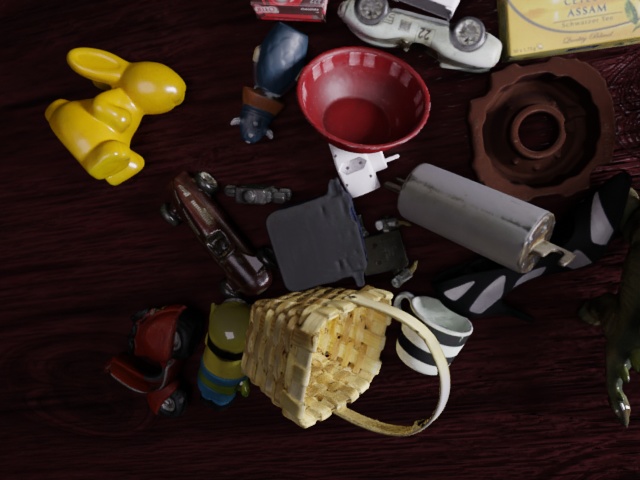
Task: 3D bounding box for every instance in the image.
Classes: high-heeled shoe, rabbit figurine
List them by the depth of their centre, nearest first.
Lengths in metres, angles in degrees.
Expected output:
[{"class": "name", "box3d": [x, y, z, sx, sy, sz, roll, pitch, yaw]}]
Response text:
[{"class": "high-heeled shoe", "box3d": [0.249, 0.002, 0.658, 0.145, 0.086, 0.248, 25, 113, -1]}, {"class": "rabbit figurine", "box3d": [-0.265, -0.178, 0.722, 0.173, 0.122, 0.162, -38, 83, 0]}]

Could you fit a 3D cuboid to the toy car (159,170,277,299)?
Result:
[{"class": "toy car", "box3d": [-0.143, -0.006, 0.749, 0.089, 0.053, 0.202, -37, 94, 17]}]

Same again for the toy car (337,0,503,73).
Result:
[{"class": "toy car", "box3d": [0.117, -0.247, 0.645, 0.202, 0.073, 0.056, 17, 102, 6]}]

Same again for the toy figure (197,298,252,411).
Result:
[{"class": "toy figure", "box3d": [-0.126, 0.165, 0.750, 0.082, 0.089, 0.180, 12, 115, -16]}]

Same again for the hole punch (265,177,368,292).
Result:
[{"class": "hole punch", "box3d": [-0.001, -0.002, 0.708, 0.116, 0.092, 0.142, -15, 95, 5]}]

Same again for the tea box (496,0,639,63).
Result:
[{"class": "tea box", "box3d": [0.295, -0.266, 0.614, 0.170, 0.068, 0.098, -7, 100, 12]}]

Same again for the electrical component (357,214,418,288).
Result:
[{"class": "electrical component", "box3d": [0.088, 0.012, 0.713, 0.078, 0.045, 0.102, -9, 98, 10]}]

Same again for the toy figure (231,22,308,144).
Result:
[{"class": "toy figure", "box3d": [-0.064, -0.199, 0.696, 0.064, 0.058, 0.154, 30, 109, 11]}]

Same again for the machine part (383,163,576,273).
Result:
[{"class": "machine part", "box3d": [0.180, -0.029, 0.636, 0.244, 0.079, 0.079, 29, 106, 35]}]

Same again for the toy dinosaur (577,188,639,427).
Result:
[{"class": "toy dinosaur", "box3d": [0.388, 0.000, 0.581, 0.105, 0.198, 0.470, 8, 103, 5]}]

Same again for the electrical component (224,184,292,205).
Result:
[{"class": "electrical component", "box3d": [-0.088, -0.061, 0.721, 0.094, 0.063, 0.021, 6, 102, 10]}]

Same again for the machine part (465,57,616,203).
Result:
[{"class": "machine part", "box3d": [0.262, -0.131, 0.652, 0.179, 0.056, 0.179, 2, 100, 9]}]

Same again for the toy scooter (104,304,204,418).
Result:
[{"class": "toy scooter", "box3d": [-0.250, 0.168, 0.788, 0.135, 0.075, 0.183, 16, 107, 8]}]
